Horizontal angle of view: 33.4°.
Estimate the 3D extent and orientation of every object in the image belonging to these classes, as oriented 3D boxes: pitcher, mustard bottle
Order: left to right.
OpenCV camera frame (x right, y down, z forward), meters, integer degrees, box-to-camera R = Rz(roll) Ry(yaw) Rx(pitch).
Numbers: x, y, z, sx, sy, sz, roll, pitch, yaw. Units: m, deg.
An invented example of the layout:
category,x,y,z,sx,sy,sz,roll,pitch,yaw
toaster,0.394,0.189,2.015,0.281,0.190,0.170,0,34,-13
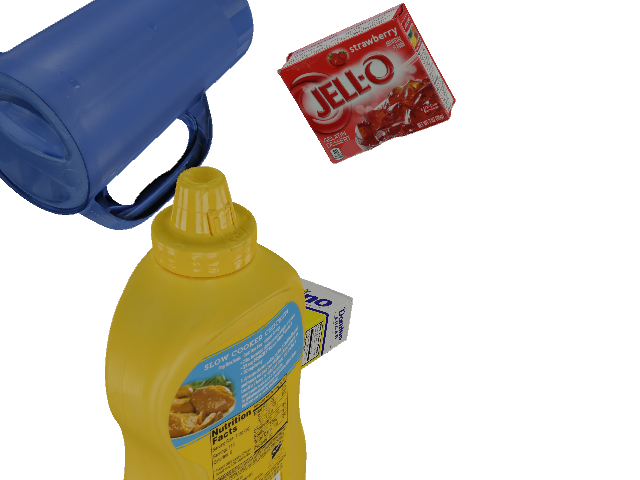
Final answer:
category,x,y,z,sx,sy,sz,roll,pitch,yaw
pitcher,-0.158,-0.131,0.884,0.145,0.149,0.242,21,48,28
mustard bottle,-0.046,0.057,0.450,0.058,0.192,0.096,26,40,33

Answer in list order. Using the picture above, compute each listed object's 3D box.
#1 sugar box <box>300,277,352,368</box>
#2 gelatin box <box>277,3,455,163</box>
category,x,y,z,sx,sy,sz,roll,pitch,yaw
sugar box,-0.058,0.071,0.804,0.093,0.048,0.175,19,27,25
gelatin box,0.029,-0.096,0.670,0.089,0.073,0.030,-19,26,28
